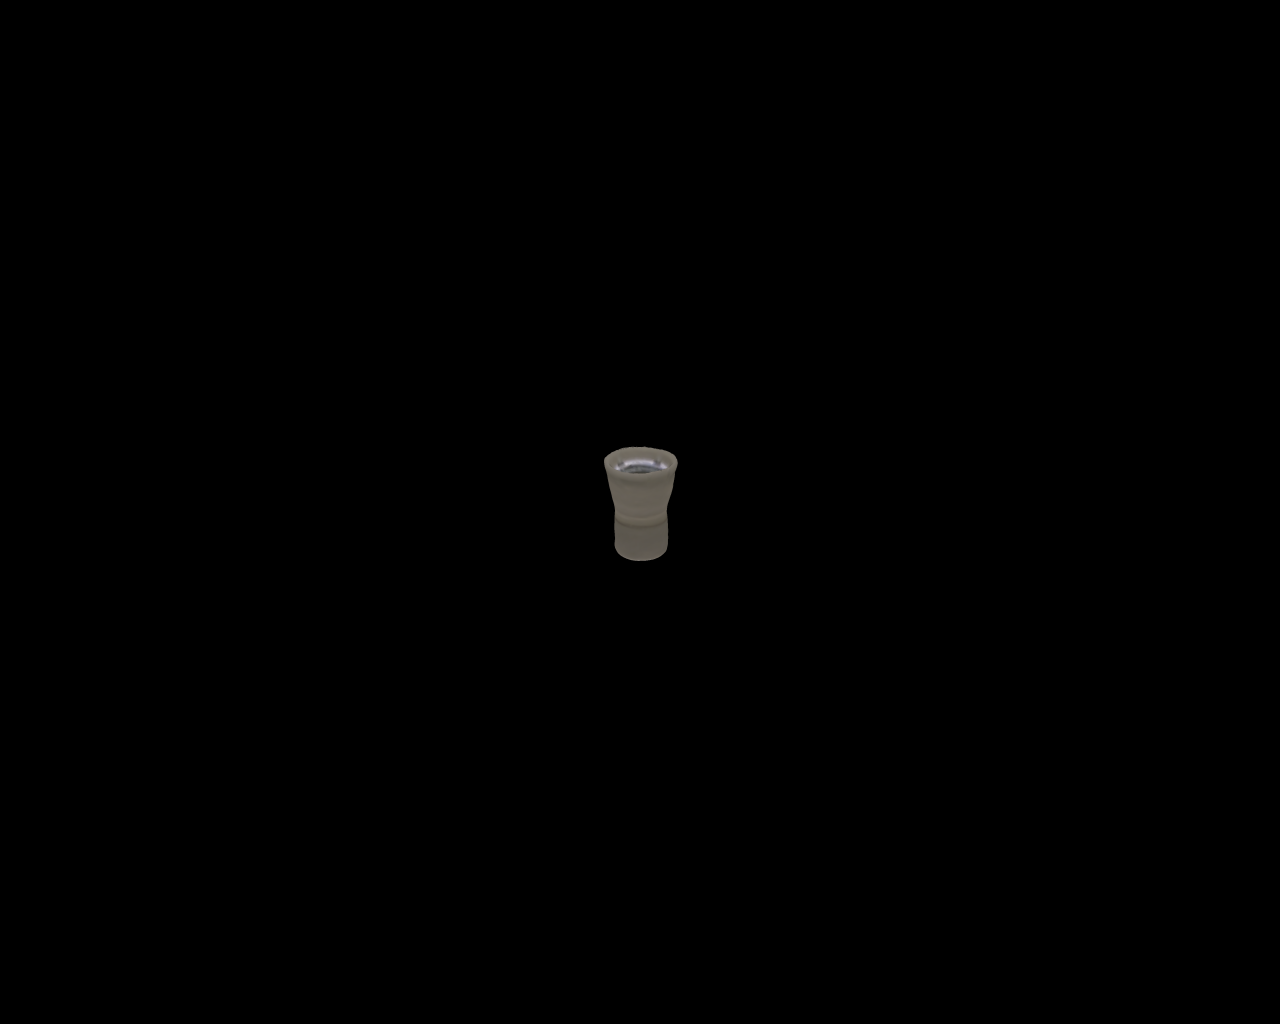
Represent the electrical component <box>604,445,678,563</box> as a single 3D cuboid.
[{"bbox_3d":[0.001,-0.003,0.650,0.044,0.065,0.044,0,27,0],"label":"electrical component"}]
